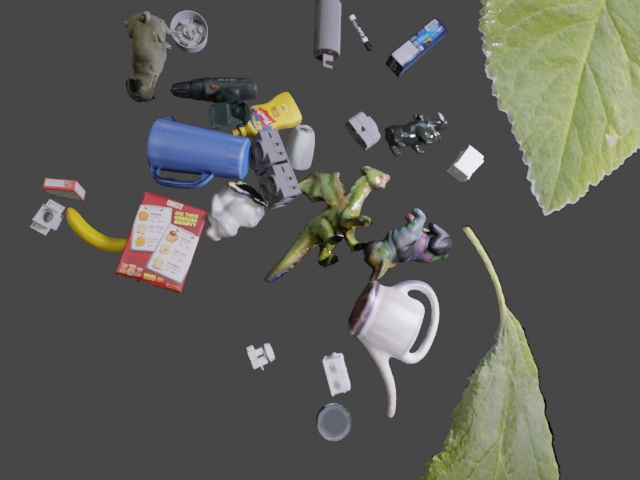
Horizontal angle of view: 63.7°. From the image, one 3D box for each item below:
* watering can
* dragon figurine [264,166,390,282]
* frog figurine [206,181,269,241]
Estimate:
[{"bbox_3d":[0.172,0.252,1.319,0.224,0.103,0.351,26,78,-1],"label":"watering can"},{"bbox_3d":[0.004,-0.069,1.369,0.409,0.120,0.248,-24,60,6],"label":"dragon figurine"},{"bbox_3d":[-0.224,-0.067,1.333,0.136,0.125,0.158,26,108,-33],"label":"frog figurine"}]
